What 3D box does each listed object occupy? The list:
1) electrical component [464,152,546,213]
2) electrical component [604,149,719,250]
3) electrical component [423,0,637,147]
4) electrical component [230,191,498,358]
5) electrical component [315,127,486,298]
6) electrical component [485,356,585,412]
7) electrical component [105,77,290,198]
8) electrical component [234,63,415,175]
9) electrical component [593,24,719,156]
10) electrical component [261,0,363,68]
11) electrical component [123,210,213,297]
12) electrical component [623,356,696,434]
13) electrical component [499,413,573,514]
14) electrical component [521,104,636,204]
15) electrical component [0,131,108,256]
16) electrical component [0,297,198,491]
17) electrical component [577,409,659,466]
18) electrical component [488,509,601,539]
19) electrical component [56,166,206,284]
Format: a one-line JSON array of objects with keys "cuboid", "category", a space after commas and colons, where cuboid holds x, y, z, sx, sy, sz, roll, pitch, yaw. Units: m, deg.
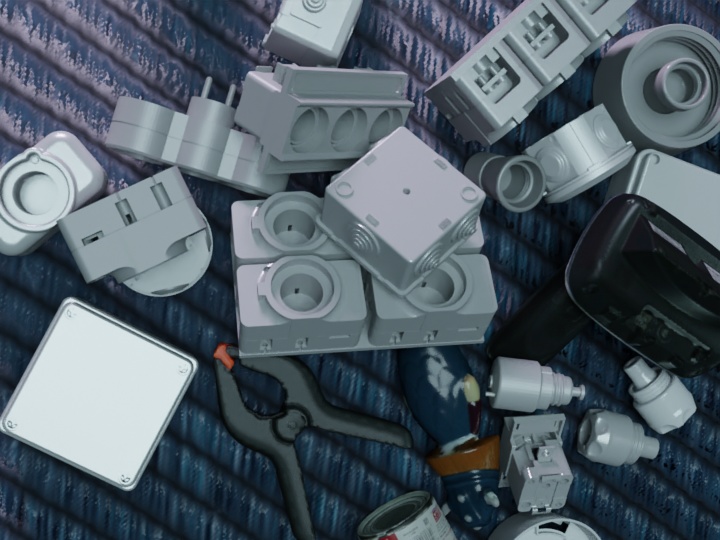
[{"cuboid": [0.110, -0.072, 0.843, 0.044, 0.065, 0.044, -6, 105, -23], "category": "electrical component"}, {"cuboid": [0.260, -0.044, 0.874, 0.113, 0.057, 0.078, 19, 88, -9], "category": "electrical component"}, {"cuboid": [0.133, -0.169, 0.833, 0.150, 0.089, 0.061, -43, 97, -7], "category": "electrical component"}, {"cuboid": [0.000, 0.000, 0.806, 0.186, 0.060, 0.105, -3, 62, -10], "category": "electrical component"}, {"cuboid": [0.030, -0.044, 0.769, 0.100, 0.048, 0.100, 41, 64, 15], "category": "electrical component"}, {"cuboid": [0.135, 0.091, 0.836, 0.078, 0.040, 0.040, 7, 90, -4], "category": "electrical component"}, {"cuboid": [-0.114, -0.108, 0.811, 0.138, 0.052, 0.073, 16, 88, -10], "category": "electrical component"}, {"cuboid": [-0.027, -0.115, 0.790, 0.121, 0.063, 0.078, -9, 126, -48], "category": "electrical component"}, {"cuboid": [0.251, -0.146, 0.869, 0.108, 0.060, 0.108, 0, 91, -10], "category": "electrical component"}, {"cuboid": [-0.031, -0.189, 0.802, 0.061, 0.096, 0.061, 23, 87, -10], "category": "electrical component"}, {"cuboid": [-0.150, -0.020, 0.807, 0.080, 0.051, 0.080, 0, 91, -10], "category": "electrical component"}, {"cuboid": [0.241, 0.099, 0.880, 0.043, 0.043, 0.062, -41, 96, -7], "category": "electrical component"}, {"cuboid": [0.137, 0.153, 0.846, 0.042, 0.063, 0.081, -3, 132, -9], "category": "electrical component"}, {"cuboid": [0.172, -0.090, 0.847, 0.080, 0.080, 0.051, -31, 91, -8], "category": "electrical component"}, {"cuboid": [-0.235, -0.055, 0.787, 0.095, 0.059, 0.053, -41, 97, -7], "category": "electrical component"}, {"cuboid": [-0.192, 0.090, 0.798, 0.109, 0.056, 0.108, 28, 86, -9], "category": "electrical component"}, {"cuboid": [0.212, 0.139, 0.875, 0.062, 0.043, 0.043, 15, 88, -11], "category": "electrical component"}, {"cuboid": [0.146, 0.240, 0.854, 0.099, 0.064, 0.099, 0, 91, -10], "category": "electrical component"}, {"cuboid": [-0.157, -0.027, 0.752, 0.089, 0.050, 0.055, -26, 94, -9], "category": "electrical component"}]
